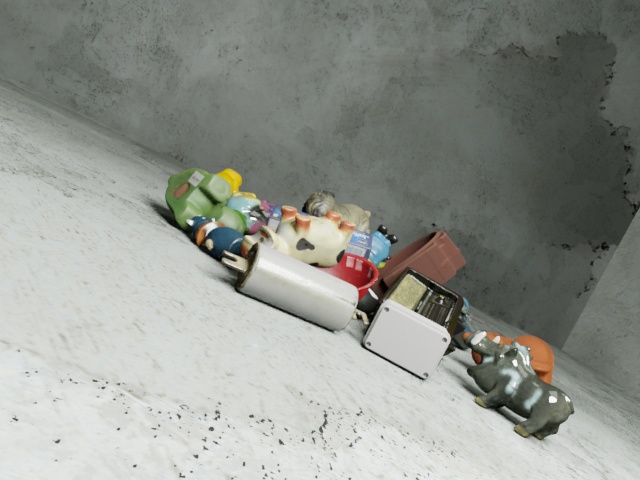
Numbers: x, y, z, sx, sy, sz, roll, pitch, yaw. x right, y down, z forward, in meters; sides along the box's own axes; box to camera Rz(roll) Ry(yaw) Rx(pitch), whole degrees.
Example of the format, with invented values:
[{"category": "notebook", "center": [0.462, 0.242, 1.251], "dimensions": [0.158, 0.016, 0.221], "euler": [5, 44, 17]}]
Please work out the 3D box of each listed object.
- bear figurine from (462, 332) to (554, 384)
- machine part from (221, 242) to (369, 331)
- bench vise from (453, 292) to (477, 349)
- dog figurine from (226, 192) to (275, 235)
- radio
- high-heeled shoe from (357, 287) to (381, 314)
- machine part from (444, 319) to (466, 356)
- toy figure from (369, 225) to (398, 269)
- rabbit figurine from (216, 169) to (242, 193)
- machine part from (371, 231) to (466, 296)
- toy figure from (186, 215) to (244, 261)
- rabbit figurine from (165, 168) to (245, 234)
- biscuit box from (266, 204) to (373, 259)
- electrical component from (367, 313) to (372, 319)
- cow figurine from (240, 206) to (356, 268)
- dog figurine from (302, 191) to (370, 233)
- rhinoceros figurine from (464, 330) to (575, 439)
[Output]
[{"category": "bear figurine", "center": [0.367, 0.246, 1.054], "dimensions": [0.196, 0.131, 0.120], "euler": [2, 16, -33]}, {"category": "machine part", "center": [-0.032, 0.070, 0.788], "dimensions": [0.243, 0.079, 0.079], "euler": [24, 5, -18]}, {"category": "bench vise", "center": [0.275, 0.151, 1.277], "dimensions": [0.223, 0.129, 0.241], "euler": [33, 19, -29]}, {"category": "dog figurine", "center": [-0.099, -0.012, 1.215], "dimensions": [0.219, 0.108, 0.191], "euler": [32, 4, 25]}, {"category": "radio", "center": [0.175, 0.133, 0.952], "dimensions": [0.131, 0.073, 0.229], "euler": [28, 22, 13]}, {"category": "high-heeled shoe", "center": [0.032, 0.065, 1.078], "dimensions": [0.145, 0.086, 0.249], "euler": [8, 26, -16]}, {"category": "machine part", "center": [0.243, 0.189, 1.062], "dimensions": [0.039, 0.084, 0.139], "euler": [66, 22, -4]}, {"category": "toy figure", "center": [0.087, 0.047, 1.162], "dimensions": [0.082, 0.180, 0.089], "euler": [39, -20, 26]}, {"category": "rabbit figurine", "center": [-0.224, -0.091, 1.397], "dimensions": [0.173, 0.122, 0.162], "euler": [45, 5, -6]}, {"category": "machine part", "center": [0.206, 0.066, 1.177], "dimensions": [0.087, 0.201, 0.201], "euler": [55, 6, -2]}, {"category": "toy figure", "center": [-0.181, -0.004, 0.928], "dimensions": [0.155, 0.057, 0.064], "euler": [24, -4, 46]}, {"category": "rabbit figurine", "center": [-0.230, -0.053, 1.077], "dimensions": [0.159, 0.121, 0.170], "euler": [21, -19, 42]}, {"category": "biscuit box", "center": [-0.002, -0.003, 1.028], "dimensions": [0.203, 0.059, 0.063], "euler": [18, 29, 1]}, {"category": "electrical component", "center": [0.133, 0.163, 1.043], "dimensions": [0.094, 0.021, 0.063], "euler": [26, 4, -24]}, {"category": "cow figurine", "center": [-0.043, 0.014, 0.878], "dimensions": [0.195, 0.127, 0.086], "euler": [1, 19, -39]}, {"category": "dog figurine", "center": [0.047, -0.062, 1.242], "dimensions": [0.121, 0.172, 0.190], "euler": [28, -29, 25]}, {"category": "rhinoceros figurine", "center": [0.290, 0.213, 0.818], "dimensions": [0.073, 0.112, 0.191], "euler": [21, 15, -39]}]
